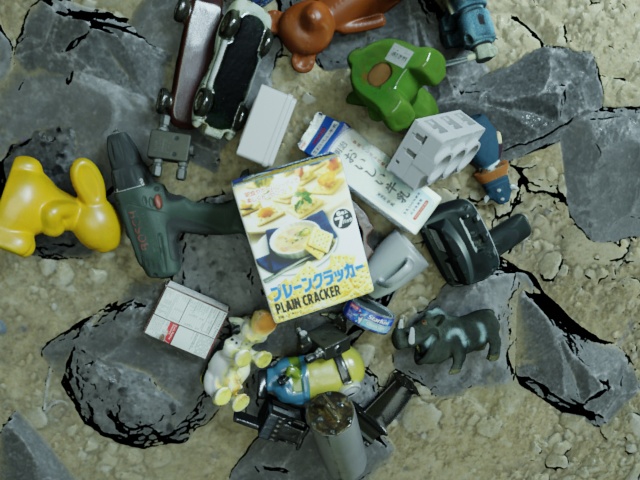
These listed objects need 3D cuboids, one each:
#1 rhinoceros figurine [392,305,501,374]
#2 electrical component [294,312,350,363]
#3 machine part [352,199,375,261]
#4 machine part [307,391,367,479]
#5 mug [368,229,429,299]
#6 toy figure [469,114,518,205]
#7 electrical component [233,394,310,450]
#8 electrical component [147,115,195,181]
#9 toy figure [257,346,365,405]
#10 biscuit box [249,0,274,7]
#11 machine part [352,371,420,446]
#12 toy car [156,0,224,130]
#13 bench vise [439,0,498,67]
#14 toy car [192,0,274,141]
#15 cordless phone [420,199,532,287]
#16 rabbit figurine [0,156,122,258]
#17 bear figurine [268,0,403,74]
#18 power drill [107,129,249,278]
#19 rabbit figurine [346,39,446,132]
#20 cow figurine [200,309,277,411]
[{"bbox_3d":[0.219,0.166,0.920,0.190,0.073,0.112,-9,101,-7],"label":"rhinoceros figurine"},{"bbox_3d":[0.005,0.157,0.885,0.102,0.078,0.045,-17,114,-25],"label":"electrical component"},{"bbox_3d":[-0.002,-0.003,0.872,0.179,0.056,0.179,-1,98,-8],"label":"machine part"},{"bbox_3d":[0.030,0.322,0.878,0.079,0.079,0.242,-19,132,-5],"label":"machine part"},{"bbox_3d":[0.114,0.050,0.876,0.107,0.110,0.080,-43,108,14],"label":"mug"},{"bbox_3d":[0.280,-0.132,0.891,0.058,0.064,0.154,-40,110,-39],"label":"toy figure"},{"bbox_3d":[-0.081,0.296,0.898,0.119,0.075,0.047,26,95,-8],"label":"electrical component"},{"bbox_3d":[-0.215,-0.134,0.778,0.063,0.021,0.094,6,81,-6],"label":"electrical component"},{"bbox_3d":[-0.014,0.224,0.893,0.180,0.082,0.089,-3,99,-5],"label":"toy figure"},{"bbox_3d":[-0.034,-0.422,0.800,0.203,0.059,0.062,-34,102,-2],"label":"biscuit box"},{"bbox_3d":[0.109,0.293,0.943,0.139,0.039,0.084,-43,97,1],"label":"machine part"},{"bbox_3d":[-0.187,-0.267,0.806,0.089,0.053,0.202,9,97,-25],"label":"toy car"},{"bbox_3d":[0.222,-0.379,0.764,0.129,0.240,0.223,-2,83,-5],"label":"bench vise"},{"bbox_3d":[-0.128,-0.244,0.782,0.073,0.056,0.201,17,96,-34],"label":"toy car"},{"bbox_3d":[0.272,-0.018,0.908,0.184,0.089,0.146,-31,101,-14],"label":"cordless phone"},{"bbox_3d":[-0.377,-0.045,0.798,0.173,0.122,0.162,23,85,-25],"label":"rabbit figurine"},{"bbox_3d":[0.022,-0.346,0.788,0.196,0.132,0.120,-33,96,-8],"label":"bear figurine"},{"bbox_3d":[-0.206,-0.062,0.822,0.207,0.086,0.231,-8,99,-11],"label":"power drill"},{"bbox_3d":[0.113,-0.216,0.817,0.159,0.170,0.121,27,92,32],"label":"rabbit figurine"},{"bbox_3d":[-0.132,0.180,0.870,0.068,0.098,0.167,29,87,-42],"label":"cow figurine"}]
